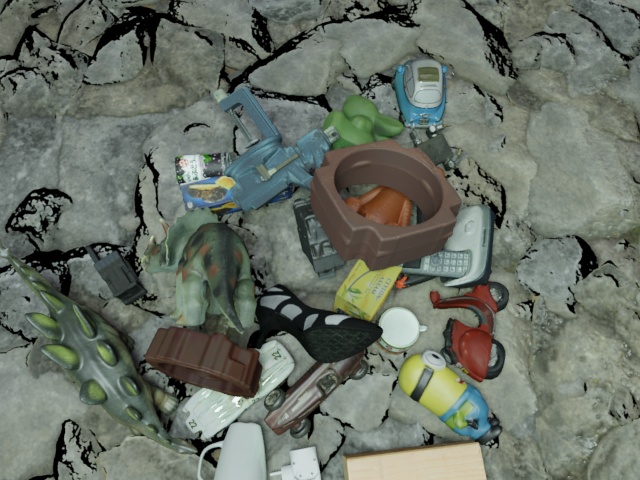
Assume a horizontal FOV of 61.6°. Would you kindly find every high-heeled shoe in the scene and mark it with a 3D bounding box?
[{"bbox_3d":[-0.004,0.121,0.886,0.249,0.086,0.145,-7,36,24],"label":"high-heeled shoe"}]

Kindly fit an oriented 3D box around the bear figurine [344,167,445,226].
[{"bbox_3d":[0.138,-0.083,0.978,0.120,0.132,0.196,37,87,13],"label":"bear figurine"}]

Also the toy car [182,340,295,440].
[{"bbox_3d":[-0.134,0.247,0.894,0.202,0.056,0.073,-36,75,-14],"label":"toy car"}]

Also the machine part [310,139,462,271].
[{"bbox_3d":[0.099,-0.058,0.847,0.201,0.087,0.202,-15,53,-22],"label":"machine part"}]

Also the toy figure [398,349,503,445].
[{"bbox_3d":[0.211,0.261,0.888,0.089,0.082,0.180,-41,78,-17],"label":"toy figure"}]

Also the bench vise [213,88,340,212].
[{"bbox_3d":[-0.090,-0.173,0.935,0.224,0.129,0.240,-35,91,12],"label":"bench vise"}]

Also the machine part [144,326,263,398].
[{"bbox_3d":[-0.170,0.183,0.805,0.179,0.179,0.056,14,63,3],"label":"machine part"}]

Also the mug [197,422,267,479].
[{"bbox_3d":[-0.134,0.346,0.850,0.110,0.080,0.107,4,60,1],"label":"mug"}]

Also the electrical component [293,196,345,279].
[{"bbox_3d":[-0.002,-0.003,0.948,0.058,0.115,0.134,-15,111,-7],"label":"electrical component"}]

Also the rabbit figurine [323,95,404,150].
[{"bbox_3d":[0.080,-0.219,1.046,0.159,0.121,0.170,16,55,0],"label":"rabbit figurine"}]

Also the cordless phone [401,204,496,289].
[{"bbox_3d":[0.210,0.009,0.947,0.184,0.088,0.146,5,67,17],"label":"cordless phone"}]

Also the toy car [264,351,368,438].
[{"bbox_3d":[-0.003,0.240,0.885,0.202,0.053,0.089,-41,114,-17],"label":"toy car"}]

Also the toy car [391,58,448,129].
[{"bbox_3d":[0.206,-0.309,1.087,0.109,0.102,0.161,1,68,-1],"label":"toy car"}]

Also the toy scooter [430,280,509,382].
[{"bbox_3d":[0.252,0.148,0.934,0.135,0.075,0.184,12,67,2],"label":"toy scooter"}]

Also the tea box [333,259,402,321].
[{"bbox_3d":[0.075,0.091,0.898,0.068,0.169,0.098,32,73,9],"label":"tea box"}]

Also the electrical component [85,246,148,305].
[{"bbox_3d":[-0.362,0.053,0.951,0.048,0.074,0.119,-33,71,-12],"label":"electrical component"}]

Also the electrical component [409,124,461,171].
[{"bbox_3d":[0.231,-0.182,1.062,0.078,0.045,0.102,-20,86,-9],"label":"electrical component"}]

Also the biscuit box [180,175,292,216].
[{"bbox_3d":[-0.155,-0.091,1.015,0.203,0.062,0.059,-15,72,-7],"label":"biscuit box"}]

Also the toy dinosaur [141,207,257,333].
[{"bbox_3d":[-0.173,0.035,0.848,0.131,0.405,0.192,-2,89,-30],"label":"toy dinosaur"}]

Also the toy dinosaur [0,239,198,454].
[{"bbox_3d":[-0.360,0.167,0.841,0.472,0.198,0.105,38,68,16],"label":"toy dinosaur"}]
